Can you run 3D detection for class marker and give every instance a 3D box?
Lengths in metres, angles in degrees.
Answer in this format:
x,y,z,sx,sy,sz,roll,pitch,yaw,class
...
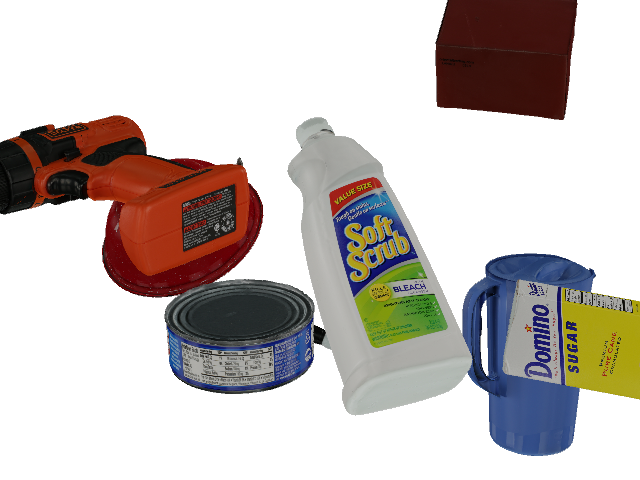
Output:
x,y,z,sx,sy,sz,roll,pitch,yaw,class
0.034,0.110,1.077,0.121,0.020,0.020,21,2,5,marker

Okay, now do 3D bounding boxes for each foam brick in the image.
x,y,z,sx,sy,sz,roll,pitch,yaw,class
0.110,-0.111,0.635,0.078,0.051,0.053,9,-37,14,foam brick

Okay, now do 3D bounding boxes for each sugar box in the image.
x,y,z,sx,sy,sz,roll,pitch,yaw,class
0.274,0.101,1.057,0.176,0.093,0.048,8,22,8,sugar box

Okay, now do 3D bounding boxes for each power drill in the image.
x,y,z,sx,sy,sz,roll,pitch,yaw,class
-0.157,-0.035,0.740,0.188,0.057,0.184,22,33,36,power drill

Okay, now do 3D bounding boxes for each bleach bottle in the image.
x,y,z,sx,sy,sz,roll,pitch,yaw,class
0.027,0.007,0.844,0.102,0.251,0.068,-10,-31,-21,bleach bottle

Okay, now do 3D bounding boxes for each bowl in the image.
x,y,z,sx,sy,sz,roll,pitch,yaw,class
-0.138,-0.025,0.994,0.162,0.162,0.055,0,-41,20,bowl

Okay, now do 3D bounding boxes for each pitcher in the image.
x,y,z,sx,sy,sz,roll,pitch,yaw,class
0.263,0.146,1.354,0.149,0.243,0.144,5,16,18,pitcher

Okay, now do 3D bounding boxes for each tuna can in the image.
x,y,z,sx,sy,sz,roll,pitch,yaw,class
-0.046,0.054,0.613,0.086,0.034,0.086,-1,21,0,tuna can
